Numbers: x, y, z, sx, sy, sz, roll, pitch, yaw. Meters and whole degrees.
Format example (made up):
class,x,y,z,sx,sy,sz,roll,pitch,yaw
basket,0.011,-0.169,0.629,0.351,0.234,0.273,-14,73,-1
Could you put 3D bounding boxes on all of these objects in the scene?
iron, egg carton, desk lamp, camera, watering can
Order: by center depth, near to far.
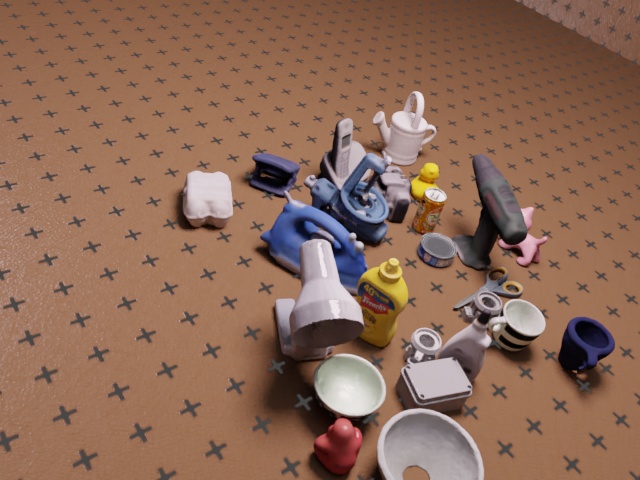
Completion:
class,x,y,z,sx,sy,sz,roll,pitch,yaw
desk lamp,-0.011,0.118,0.985,0.118,0.213,0.203,0,43,-16
iron,0.011,0.004,1.173,0.257,0.141,0.119,28,43,15
egg carton,-0.248,-0.093,1.262,0.107,0.069,0.150,1,43,-15
camera,0.142,-0.125,1.387,0.137,0.101,0.143,2,42,-14
watering can,0.231,-0.306,1.543,0.173,0.194,0.100,-13,47,-28

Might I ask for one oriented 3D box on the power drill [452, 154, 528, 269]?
class,x,y,z,sx,sy,sz,roll,pitch,yaw
power drill,0.371,-0.049,1.286,0.076,0.208,0.229,-4,44,-19

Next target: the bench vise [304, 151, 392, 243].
class,x,y,z,sx,sy,sz,roll,pitch,yaw
bench vise,0.066,-0.105,1.251,0.207,0.220,0.121,11,41,-3

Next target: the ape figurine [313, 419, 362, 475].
class,x,y,z,sx,sy,sz,roll,pitch,yaw
ape figurine,0.031,0.308,0.877,0.078,0.092,0.076,6,41,-9

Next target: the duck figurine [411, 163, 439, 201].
class,x,y,z,sx,sy,sz,roll,pitch,yaw
duck figurine,0.276,-0.154,1.469,0.077,0.086,0.104,12,41,-3

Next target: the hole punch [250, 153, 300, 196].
class,x,y,z,sx,sy,sz,roll,pitch,yaw
hole punch,-0.108,-0.175,1.377,0.108,0.091,0.101,20,41,7

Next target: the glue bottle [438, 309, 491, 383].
class,x,y,z,sx,sy,sz,roll,pitch,yaw
glue bottle,0.269,0.184,1.022,0.078,0.173,0.037,31,44,18

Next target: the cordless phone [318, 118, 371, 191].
class,x,y,z,sx,sy,sz,roll,pitch,yaw
cordless phone,0.073,-0.222,1.411,0.094,0.185,0.148,34,45,21

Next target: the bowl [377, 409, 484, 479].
class,x,y,z,sx,sy,sz,roll,pitch,yaw
bowl,0.160,0.351,0.879,0.167,0.075,0.167,8,41,-7

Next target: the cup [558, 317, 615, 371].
class,x,y,z,sx,sy,sz,roll,pitch,yaw
cup,0.507,0.221,1.110,0.091,0.095,0.118,19,41,5

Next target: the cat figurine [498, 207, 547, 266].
class,x,y,z,sx,sy,sz,roll,pitch,yaw
cat figurine,0.480,-0.021,1.355,0.067,0.118,0.127,-18,50,-32
